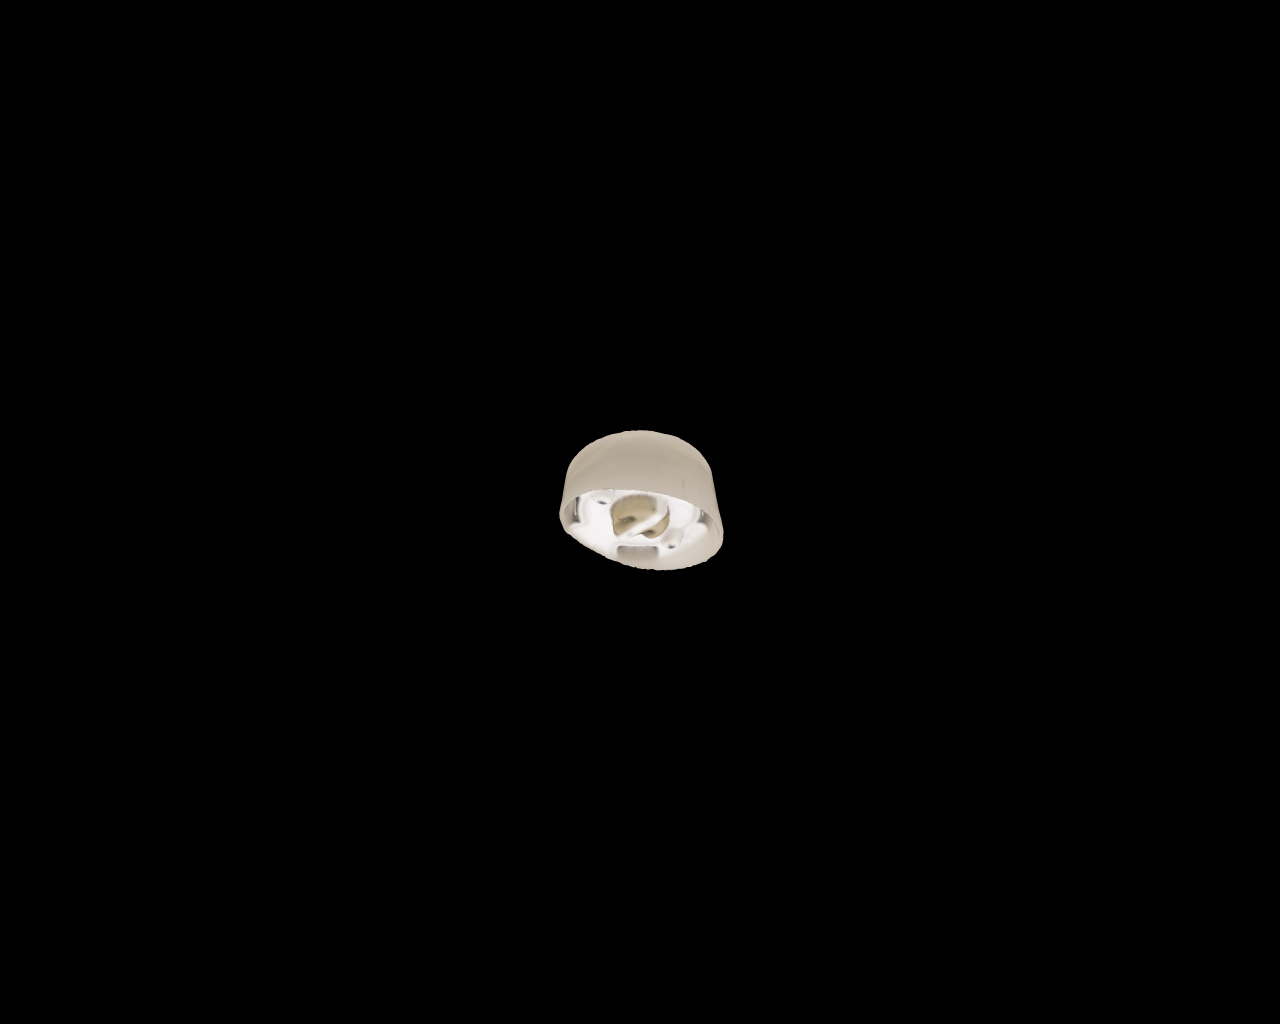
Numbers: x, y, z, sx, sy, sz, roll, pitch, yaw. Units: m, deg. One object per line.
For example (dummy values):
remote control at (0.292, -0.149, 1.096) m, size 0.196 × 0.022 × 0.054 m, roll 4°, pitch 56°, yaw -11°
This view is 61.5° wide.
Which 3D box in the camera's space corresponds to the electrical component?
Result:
electrical component at (0.001, -0.003, 0.650) m, size 0.099 × 0.064 × 0.099 m, roll 0°, pitch -39°, yaw 0°
